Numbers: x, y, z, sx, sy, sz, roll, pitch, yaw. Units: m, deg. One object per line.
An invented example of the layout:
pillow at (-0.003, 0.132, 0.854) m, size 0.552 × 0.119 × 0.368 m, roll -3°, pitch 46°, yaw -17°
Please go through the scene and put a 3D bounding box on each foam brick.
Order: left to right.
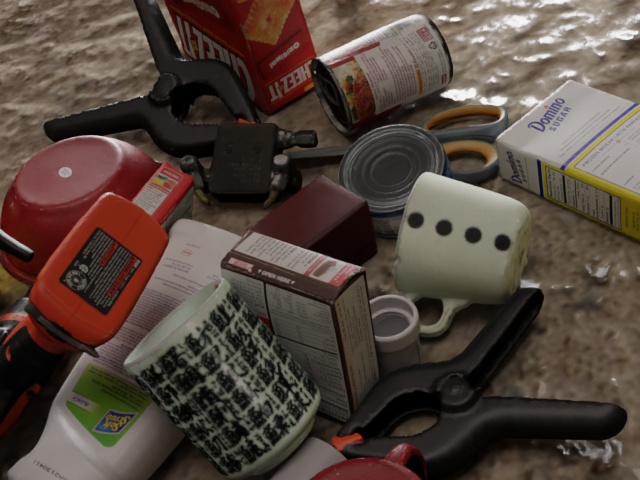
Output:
foam brick at (-0.005, 0.001, 0.777) m, size 0.078 × 0.053 × 0.051 m, roll -37°, pitch 46°, yaw -23°

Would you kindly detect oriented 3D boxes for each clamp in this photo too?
clamp at (-0.140, -0.120, 0.942) m, size 0.210 × 0.036 × 0.164 m, roll 34°, pitch 83°, yaw 29°
clamp at (0.094, 0.104, 0.648) m, size 0.171 × 0.039 × 0.120 m, roll -31°, pitch 39°, yaw -7°

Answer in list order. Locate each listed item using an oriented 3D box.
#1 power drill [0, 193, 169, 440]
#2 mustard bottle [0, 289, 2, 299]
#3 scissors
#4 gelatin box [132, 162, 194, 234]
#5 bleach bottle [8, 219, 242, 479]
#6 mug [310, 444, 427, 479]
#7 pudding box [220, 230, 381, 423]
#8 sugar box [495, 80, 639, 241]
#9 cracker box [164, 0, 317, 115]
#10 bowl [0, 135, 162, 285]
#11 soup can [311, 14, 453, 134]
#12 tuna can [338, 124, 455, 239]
power drill at (-0.173, 0.049, 0.702) m, size 0.188 × 0.057 × 0.184 m, roll -43°, pitch 17°, yaw 41°
mustard bottle at (-0.334, 0.078, 0.788) m, size 0.096 × 0.058 × 0.191 m, roll 23°, pitch 55°, yaw 26°
scissors at (0.057, -0.064, 0.854) m, size 0.202 × 0.016 × 0.096 m, roll -15°, pitch 42°, yaw 1°
gelatin box at (-0.125, -0.003, 0.789) m, size 0.030 × 0.089 × 0.073 m, roll 28°, pitch 55°, yaw 10°
bleach bottle at (-0.126, 0.098, 0.703) m, size 0.103 × 0.068 × 0.250 m, roll 18°, pitch 54°, yaw 30°
mug at (0.033, 0.162, 0.573) m, size 0.093 × 0.081 × 0.117 m, roll 11°, pitch 48°, yaw 26°
pudding box at (-0.011, 0.057, 0.674) m, size 0.090 × 0.113 × 0.039 m, roll 17°, pitch 47°, yaw 30°
sugar box at (0.224, -0.053, 0.771) m, size 0.093 × 0.048 × 0.176 m, roll -37°, pitch 43°, yaw -23°
cracker box at (-0.092, -0.235, 0.933) m, size 0.072 × 0.213 × 0.164 m, roll -34°, pitch 45°, yaw -16°
bowl at (-0.196, -0.036, 0.871) m, size 0.162 × 0.055 × 0.162 m, roll -9°, pitch 42°, yaw 8°
soup can at (0.052, -0.141, 0.898) m, size 0.102 × 0.068 × 0.069 m, roll -26°, pitch 43°, yaw -12°
tuna can at (0.057, -0.046, 0.807) m, size 0.086 × 0.033 × 0.086 m, roll -10°, pitch 54°, yaw 14°
